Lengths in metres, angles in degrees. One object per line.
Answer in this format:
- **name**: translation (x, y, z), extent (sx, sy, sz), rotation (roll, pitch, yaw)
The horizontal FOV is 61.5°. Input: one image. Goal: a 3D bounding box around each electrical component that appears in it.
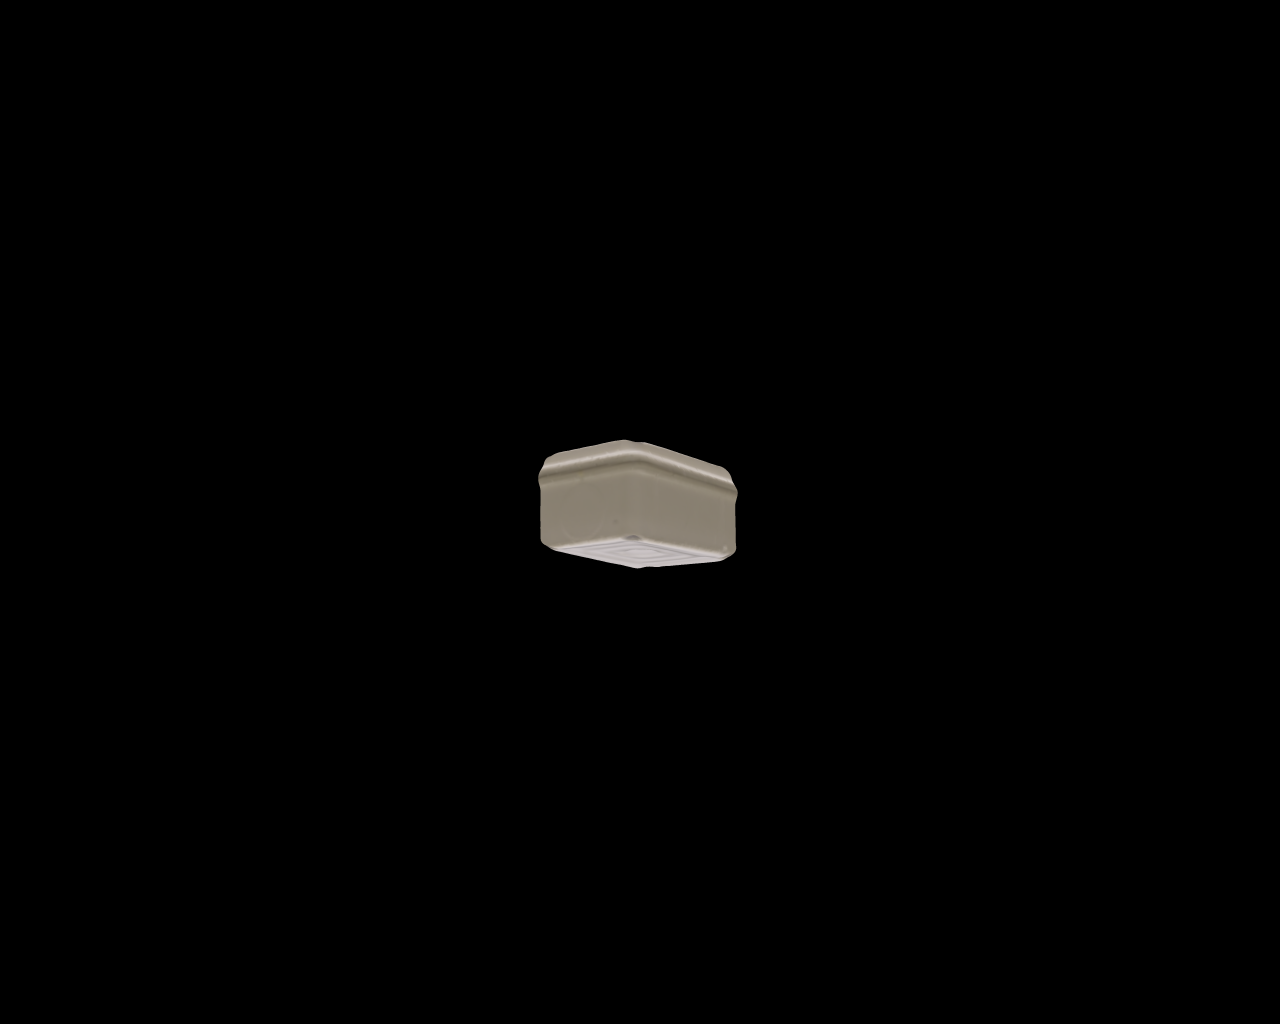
- **electrical component**: translation (0.001, -0.003, 0.650), extent (0.078, 0.057, 0.113), rotation (-8, -14, 35)
